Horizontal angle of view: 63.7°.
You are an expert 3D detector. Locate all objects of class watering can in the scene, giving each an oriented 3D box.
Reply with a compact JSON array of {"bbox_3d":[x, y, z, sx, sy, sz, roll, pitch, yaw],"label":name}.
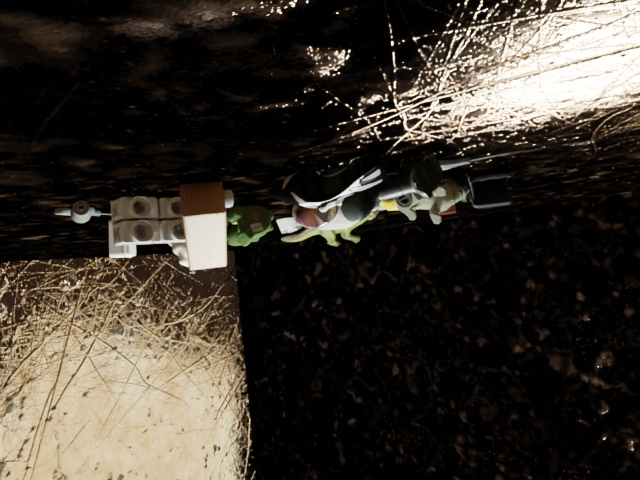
[{"bbox_3d":[0.005,-0.076,1.518,0.345,0.104,0.224,-10,174,38],"label":"watering can"}]

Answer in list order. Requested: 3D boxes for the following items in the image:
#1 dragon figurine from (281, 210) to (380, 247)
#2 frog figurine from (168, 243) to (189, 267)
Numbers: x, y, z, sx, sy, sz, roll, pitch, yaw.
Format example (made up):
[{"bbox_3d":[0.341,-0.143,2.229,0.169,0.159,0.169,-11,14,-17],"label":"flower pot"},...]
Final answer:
[{"bbox_3d":[0.037,-0.068,2.013,0.410,0.124,0.238,-10,155,-1],"label":"dragon figurine"},{"bbox_3d":[-0.413,0.004,1.624,0.138,0.160,0.122,-3,176,-41],"label":"frog figurine"}]
